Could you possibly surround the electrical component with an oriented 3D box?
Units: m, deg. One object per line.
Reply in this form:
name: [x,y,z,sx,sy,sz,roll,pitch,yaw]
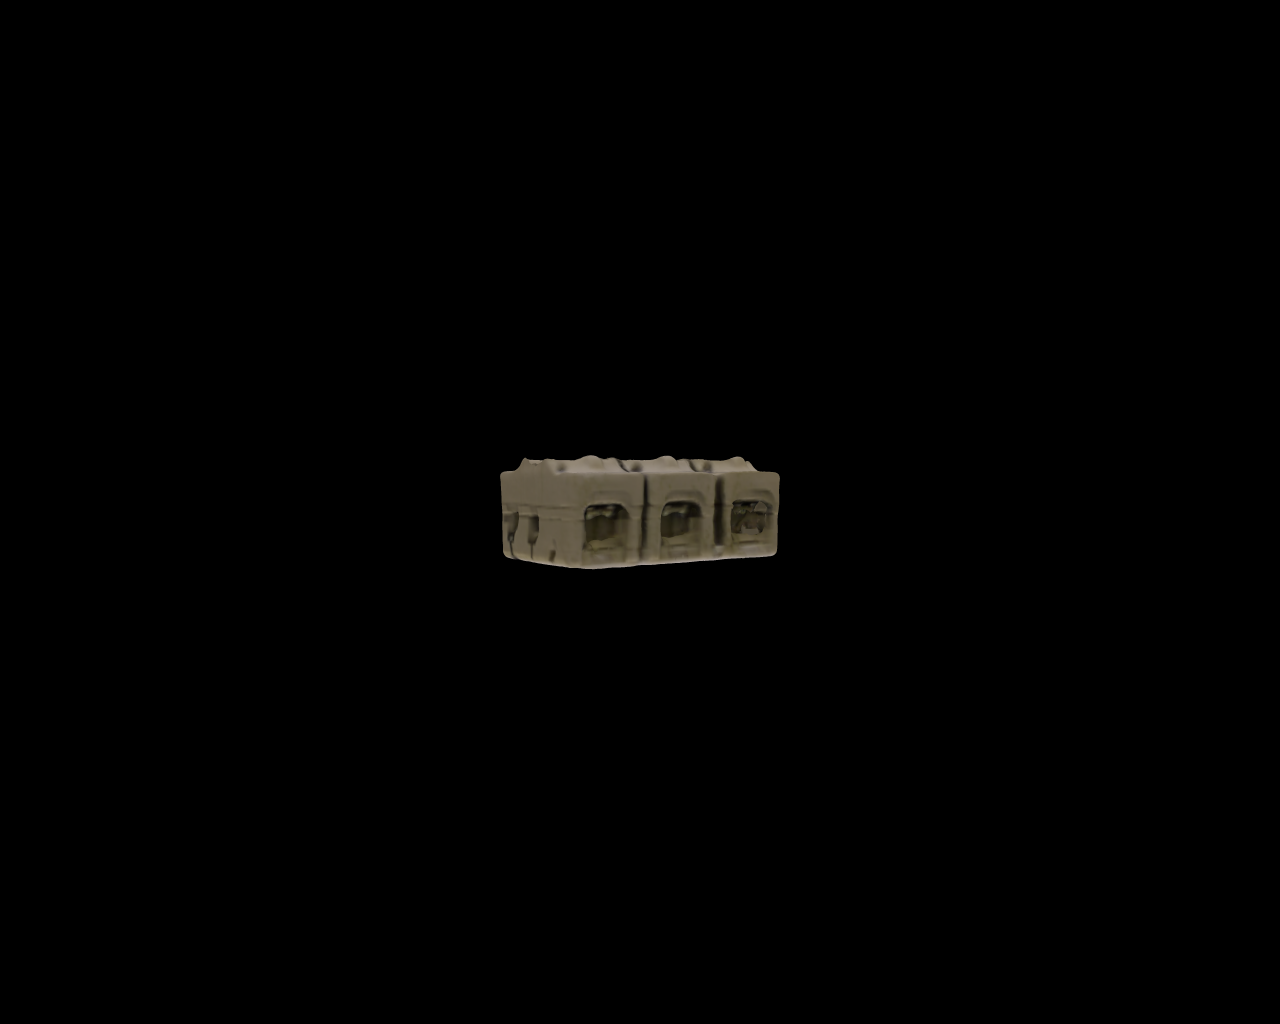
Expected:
electrical component: [0.001,-0.003,0.650,0.150,0.061,0.089,-1,3,-34]
